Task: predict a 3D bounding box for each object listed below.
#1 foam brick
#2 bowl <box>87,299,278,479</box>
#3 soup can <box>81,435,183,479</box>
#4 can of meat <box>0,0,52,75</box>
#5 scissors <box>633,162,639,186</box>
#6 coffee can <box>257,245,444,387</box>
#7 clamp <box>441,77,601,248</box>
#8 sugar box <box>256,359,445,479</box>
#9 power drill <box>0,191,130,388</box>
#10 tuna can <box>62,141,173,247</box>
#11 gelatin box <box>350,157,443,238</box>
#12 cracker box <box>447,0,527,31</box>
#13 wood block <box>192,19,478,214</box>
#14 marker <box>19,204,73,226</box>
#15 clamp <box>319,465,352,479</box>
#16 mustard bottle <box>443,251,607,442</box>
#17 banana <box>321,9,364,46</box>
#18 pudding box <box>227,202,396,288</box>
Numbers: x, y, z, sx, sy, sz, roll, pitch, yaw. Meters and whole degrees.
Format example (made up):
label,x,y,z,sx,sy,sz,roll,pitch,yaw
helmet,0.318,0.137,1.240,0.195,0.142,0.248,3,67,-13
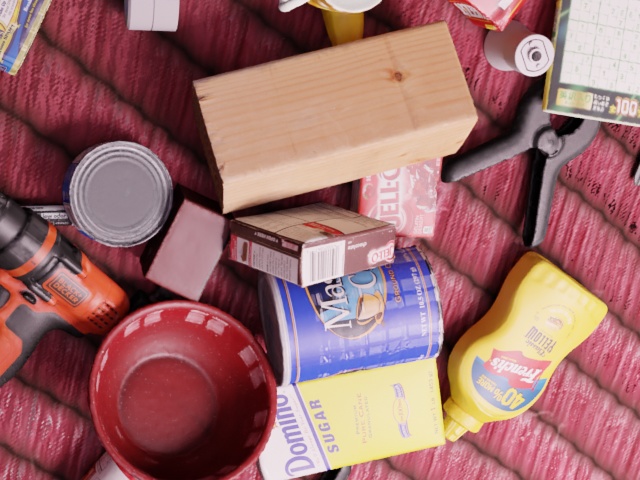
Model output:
label,x,y,z,sx,sy,sz,roll,pitch,yaw
foam brick,-0.112,0.002,0.899,0.051,0.053,0.078,24,100,-21
bowl,-0.119,0.134,0.893,0.161,0.055,0.162,9,68,-22
soup can,-0.160,0.204,0.949,0.068,0.068,0.102,39,97,-22
can of meat,-0.248,-0.185,0.799,0.083,0.057,0.102,24,102,-23
scissors,0.322,-0.155,0.974,0.096,0.016,0.202,35,98,-20
coffee can,0.024,0.065,0.927,0.140,0.103,0.103,-9,110,-11
clamp,0.187,-0.089,0.950,0.120,0.039,0.171,25,95,-26
sugar box,0.023,0.160,0.987,0.176,0.048,0.093,-12,103,-12
power drill,-0.274,0.059,0.862,0.188,0.057,0.184,-41,125,4
tuna can,-0.166,-0.038,0.870,0.086,0.034,0.086,-3,96,-26
gelatin box,0.066,-0.047,0.939,0.073,0.030,0.089,1,108,-14
cracker box,0.110,-0.295,0.842,0.213,0.072,0.164,35,98,-23
wood block,0.009,-0.098,0.859,0.206,0.090,0.091,-15,79,-8
marker,-0.250,-0.020,0.875,0.121,0.020,0.020,-1,109,-14
clamp,-0.032,0.304,1.032,0.164,0.036,0.210,-17,110,-9
mustard bottle,0.177,0.111,1.006,0.096,0.058,0.192,33,98,-23
banana,-0.014,-0.234,0.849,0.069,0.037,0.197,-45,118,-4
pudding box,-0.006,0.001,0.882,0.113,0.090,0.039,-11,111,-45
